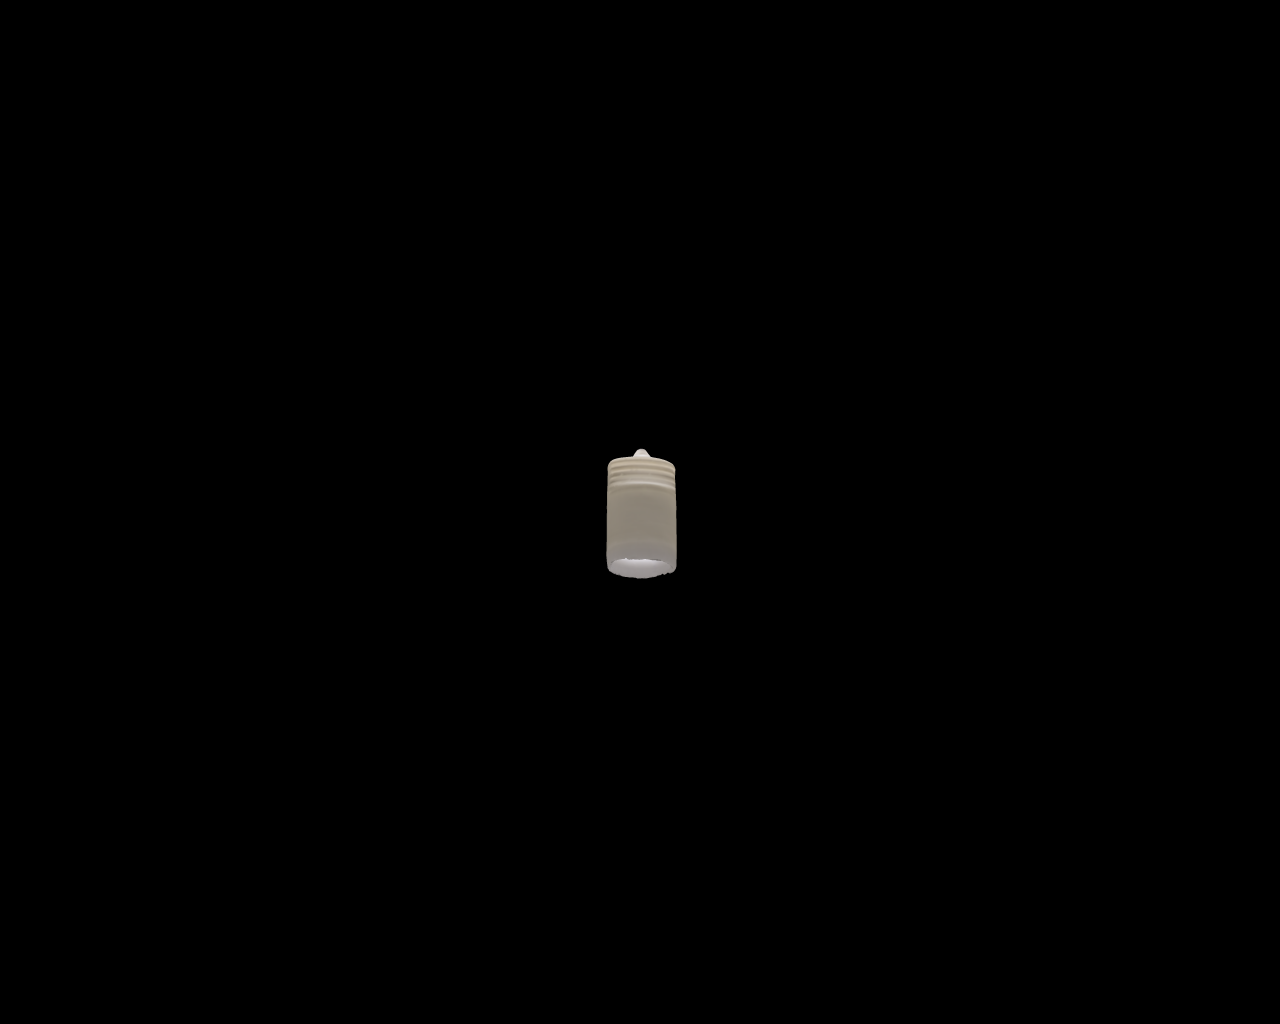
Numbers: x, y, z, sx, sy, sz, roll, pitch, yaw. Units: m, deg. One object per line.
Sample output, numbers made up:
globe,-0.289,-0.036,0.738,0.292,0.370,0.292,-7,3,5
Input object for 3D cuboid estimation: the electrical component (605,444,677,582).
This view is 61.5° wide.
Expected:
electrical component,0.001,-0.003,0.650,0.043,0.081,0.043,0,-20,0
